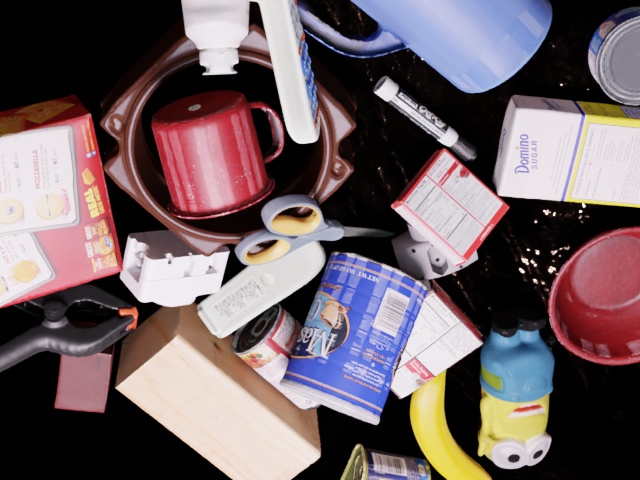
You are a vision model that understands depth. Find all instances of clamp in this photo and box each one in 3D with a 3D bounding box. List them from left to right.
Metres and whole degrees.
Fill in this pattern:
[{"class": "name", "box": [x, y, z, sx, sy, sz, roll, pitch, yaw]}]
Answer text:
[{"class": "clamp", "box": [-0.270, 0.071, 1.056, 0.171, 0.120, 0.039, -7, 155, -22]}]

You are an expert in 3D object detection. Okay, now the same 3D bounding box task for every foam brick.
[{"class": "foam brick", "box": [-0.241, 0.131, 1.100, 0.053, 0.051, 0.078, 9, 118, -10]}]

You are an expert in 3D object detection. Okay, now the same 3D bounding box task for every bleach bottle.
[{"class": "bleach bottle", "box": [-0.087, -0.256, 0.829, 0.068, 0.102, 0.251, -3, 97, 3]}]

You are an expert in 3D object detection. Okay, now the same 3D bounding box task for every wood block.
[{"class": "wood block", "box": [-0.102, 0.163, 1.104, 0.090, 0.091, 0.206, -40, 113, 16]}]

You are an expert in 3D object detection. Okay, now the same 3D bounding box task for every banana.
[{"class": "banana", "box": [0.141, 0.215, 1.177, 0.069, 0.037, 0.198, -15, 118, 6]}]

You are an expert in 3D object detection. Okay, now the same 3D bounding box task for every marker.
[{"class": "marker", "box": [0.102, -0.112, 1.008, 0.121, 0.020, 0.020, 35, 111, -19]}]

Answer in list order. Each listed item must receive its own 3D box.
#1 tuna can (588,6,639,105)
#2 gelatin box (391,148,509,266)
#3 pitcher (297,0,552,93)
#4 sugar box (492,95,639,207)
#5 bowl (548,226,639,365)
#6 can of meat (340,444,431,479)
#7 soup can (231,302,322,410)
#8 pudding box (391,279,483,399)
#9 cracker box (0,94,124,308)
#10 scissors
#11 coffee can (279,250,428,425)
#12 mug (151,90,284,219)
[{"class": "tuna can", "box": [0.291, -0.170, 0.979, 0.086, 0.034, 0.086, -1, 119, -3]}, {"class": "gelatin box", "box": [0.123, -0.032, 1.016, 0.089, 0.030, 0.073, 41, 72, -6]}, {"class": "pitcher", "box": [0.070, -0.226, 0.886, 0.242, 0.145, 0.149, 38, 147, -24]}, {"class": "sugar box", "box": [0.261, -0.083, 1.019, 0.176, 0.048, 0.093, 7, 118, -3]}, {"class": "bowl", "box": [0.306, 0.046, 1.085, 0.162, 0.055, 0.162, -1, 118, -3]}, {"class": "can of meat", "box": [0.069, 0.286, 1.201, 0.084, 0.057, 0.102, 13, 117, -13]}, {"class": "soup can", "box": [-0.032, 0.119, 1.097, 0.069, 0.068, 0.102, -39, 114, 16]}, {"class": "pudding box", "box": [0.099, 0.102, 1.113, 0.114, 0.039, 0.090, -38, 113, 14]}, {"class": "cracker box", "box": [-0.301, -0.024, 0.965, 0.213, 0.072, 0.164, -17, 120, -19]}, {"class": "scissors", "box": [-0.007, 0.001, 0.999, 0.096, 0.016, 0.201, -38, 154, 16]}, {"class": "coffee can", "box": [0.033, 0.094, 1.034, 0.102, 0.103, 0.140, 25, 80, -16]}, {"class": "mug", "box": [-0.081, -0.078, 0.887, 0.117, 0.093, 0.081, -24, 116, -24]}]
